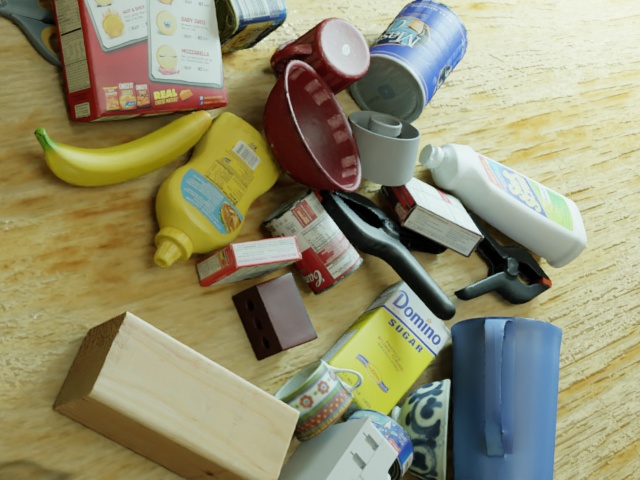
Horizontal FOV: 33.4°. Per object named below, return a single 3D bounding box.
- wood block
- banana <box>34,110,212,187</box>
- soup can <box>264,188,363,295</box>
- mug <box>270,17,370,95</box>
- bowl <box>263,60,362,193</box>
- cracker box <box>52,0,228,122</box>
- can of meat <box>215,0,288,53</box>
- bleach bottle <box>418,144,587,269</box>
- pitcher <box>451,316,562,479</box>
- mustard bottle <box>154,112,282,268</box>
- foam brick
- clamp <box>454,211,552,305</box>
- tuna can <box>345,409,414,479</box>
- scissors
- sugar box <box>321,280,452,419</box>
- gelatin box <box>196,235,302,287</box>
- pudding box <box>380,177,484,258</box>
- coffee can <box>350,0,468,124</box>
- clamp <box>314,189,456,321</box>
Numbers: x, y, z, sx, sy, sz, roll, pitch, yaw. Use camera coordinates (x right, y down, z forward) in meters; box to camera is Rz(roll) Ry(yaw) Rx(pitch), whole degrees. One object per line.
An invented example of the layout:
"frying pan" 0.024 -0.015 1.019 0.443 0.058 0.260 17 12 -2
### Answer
"wood block" -0.136 0.164 1.026 0.206 0.091 0.090 34 57 -23
"banana" -0.198 -0.090 1.088 0.197 0.070 0.037 -13 52 -37
"soup can" -0.008 0.001 1.198 0.102 0.069 0.068 54 51 -8
"mug" -0.004 -0.214 1.270 0.117 0.082 0.093 2 73 -37
"bowl" -0.016 -0.117 1.193 0.162 0.055 0.162 48 28 -37
"cracker box" -0.191 -0.235 1.112 0.163 0.072 0.214 -12 96 -40
"can of meat" -0.097 -0.248 1.200 0.083 0.102 0.057 -19 86 -42
"bleach bottle" 0.235 -0.055 1.399 0.250 0.068 0.102 25 40 -26
"pitcher" 0.213 0.213 1.245 0.149 0.145 0.243 15 68 -26
"mustard bottle" -0.120 -0.043 1.134 0.096 0.058 0.191 45 52 -18
"foam brick" -0.049 0.083 1.147 0.051 0.053 0.078 -20 85 -40
"clamp" 0.234 0.029 1.391 0.171 0.039 0.120 12 72 -39
"tuna can" 0.058 0.225 1.154 0.086 0.086 0.033 53 49 -9
"scissors" -0.315 -0.220 1.079 0.201 0.016 0.096 -7 78 -38
"sugar box" 0.074 0.129 1.228 0.093 0.048 0.176 53 52 -9
"gelatin box" -0.076 0.021 1.135 0.089 0.073 0.030 -9 78 -39
"pudding box" 0.136 -0.033 1.311 0.113 0.039 0.090 23 25 -27
"coffee can" 0.113 -0.225 1.349 0.102 0.103 0.140 48 52 -14
"clamp" 0.079 0.004 1.253 0.209 0.036 0.164 30 27 -21
